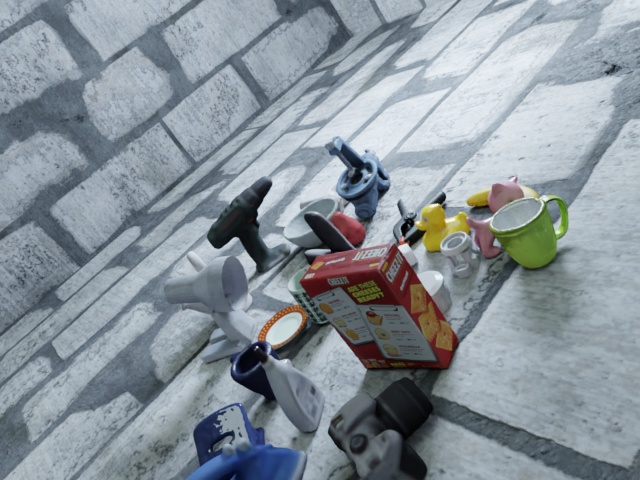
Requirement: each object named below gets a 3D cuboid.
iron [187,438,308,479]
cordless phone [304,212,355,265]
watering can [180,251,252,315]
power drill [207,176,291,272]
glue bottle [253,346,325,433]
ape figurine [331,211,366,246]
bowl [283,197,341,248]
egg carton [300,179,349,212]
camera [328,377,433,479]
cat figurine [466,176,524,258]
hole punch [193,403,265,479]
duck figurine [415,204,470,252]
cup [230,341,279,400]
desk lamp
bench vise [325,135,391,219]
[{"bbox_3d":[-0.141,0.372,0.822,0.259,0.142,0.118,-46,26,-22],"label":"iron"},{"bbox_3d":[0.011,0.004,1.244,0.147,0.185,0.094,0,42,53],"label":"cordless phone"},{"bbox_3d":[-0.266,0.111,1.402,0.100,0.194,0.173,-6,37,48],"label":"watering can"},{"bbox_3d":[-0.172,-0.029,1.519,0.229,0.209,0.075,-37,24,-3],"label":"power drill"},{"bbox_3d":[-0.055,0.231,0.928,0.037,0.173,0.078,-21,28,29],"label":"glue bottle"},{"bbox_3d":[0.060,-0.030,1.360,0.076,0.092,0.078,-7,37,47],"label":"ape figurine"},{"bbox_3d":[-0.007,-0.033,1.474,0.167,0.075,0.167,-29,25,15],"label":"bowl"},{"bbox_3d":[0.014,-0.110,1.597,0.149,0.069,0.107,-11,34,43],"label":"egg carton"},{"bbox_3d":[0.091,0.255,0.782,0.137,0.101,0.142,-40,24,-9],"label":"camera"},{"bbox_3d":[0.319,-0.051,1.024,0.128,0.118,0.067,-34,24,3],"label":"cat figurine"},{"bbox_3d":[-0.149,0.342,0.950,0.108,0.091,0.101,-33,24,5],"label":"hole punch"},{"bbox_3d":[0.240,-0.035,1.139,0.104,0.086,0.077,-26,26,20],"label":"duck figurine"},{"bbox_3d":[-0.113,0.250,1.067,0.117,0.095,0.092,-6,37,48],"label":"cup"},{"bbox_3d":[-0.229,0.149,1.260,0.202,0.214,0.118,-24,27,25],"label":"desk lamp"},{"bbox_3d":[0.083,-0.185,1.456,0.121,0.220,0.207,-28,25,17],"label":"bench vise"}]
